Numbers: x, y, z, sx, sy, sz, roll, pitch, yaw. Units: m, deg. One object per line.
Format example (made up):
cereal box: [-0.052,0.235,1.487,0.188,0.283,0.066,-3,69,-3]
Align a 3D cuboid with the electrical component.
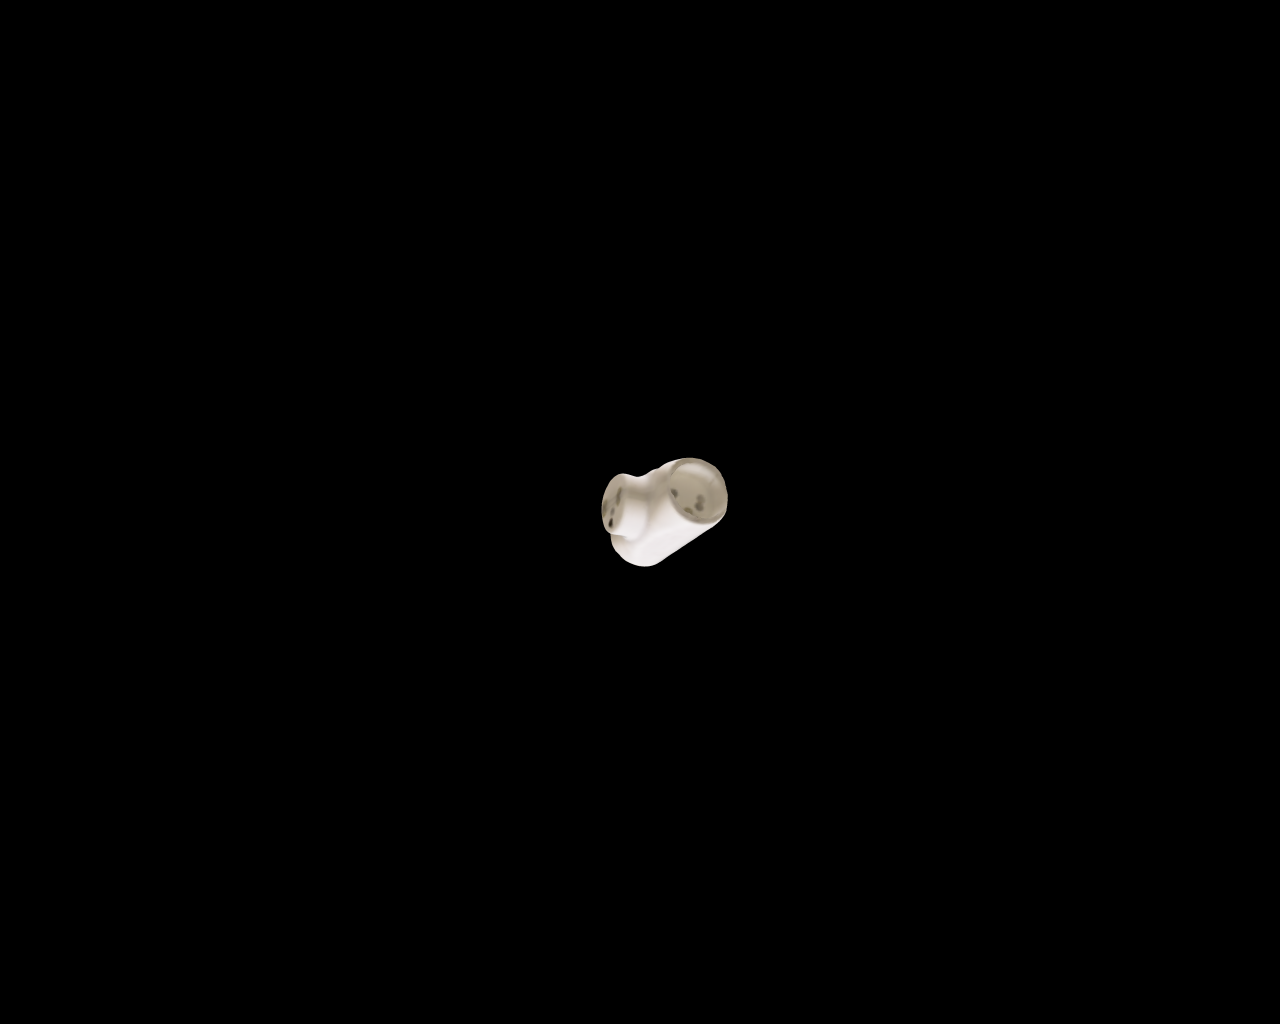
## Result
electrical component: [0.001,-0.003,0.650,0.079,0.044,0.077,12,-27,-25]
